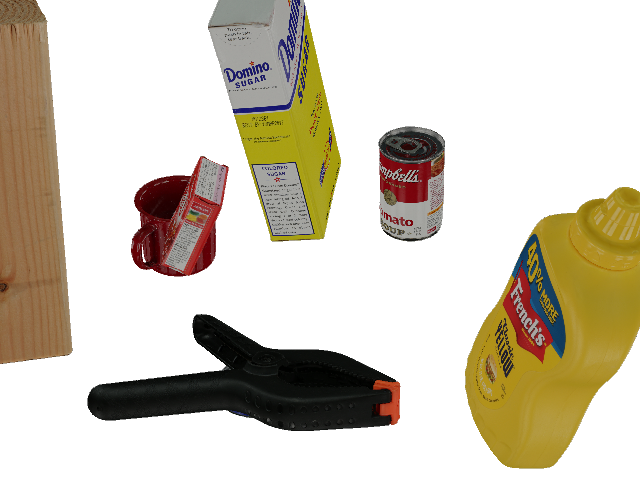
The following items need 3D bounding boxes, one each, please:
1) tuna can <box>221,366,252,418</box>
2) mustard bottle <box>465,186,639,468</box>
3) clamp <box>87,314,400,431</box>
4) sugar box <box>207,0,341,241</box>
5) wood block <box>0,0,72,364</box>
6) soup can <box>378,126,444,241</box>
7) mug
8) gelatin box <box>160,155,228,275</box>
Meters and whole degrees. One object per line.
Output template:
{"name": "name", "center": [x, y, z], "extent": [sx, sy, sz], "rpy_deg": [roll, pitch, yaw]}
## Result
{"name": "tuna can", "center": [-0.060, 0.152, 1.098], "extent": [0.086, 0.034, 0.086], "rpy_deg": [1, 14, -1]}
{"name": "mustard bottle", "center": [0.137, 0.042, 0.602], "extent": [0.058, 0.096, 0.192], "rpy_deg": [4, -42, -12]}
{"name": "clamp", "center": [-0.041, 0.098, 0.781], "extent": [0.210, 0.036, 0.164], "rpy_deg": [4, 19, 15]}
{"name": "sugar box", "center": [-0.025, -0.094, 0.719], "extent": [0.048, 0.176, 0.093], "rpy_deg": [-1, 43, 12]}
{"name": "wood block", "center": [-0.206, -0.036, 0.644], "extent": [0.090, 0.206, 0.090], "rpy_deg": [-6, 24, -18]}
{"name": "soup can", "center": [0.095, -0.059, 1.118], "extent": [0.068, 0.102, 0.068], "rpy_deg": [-2, 37, 1]}
{"name": "mug", "center": [-0.164, -0.008, 1.180], "extent": [0.093, 0.081, 0.117], "rpy_deg": [22, 40, 25]}
{"name": "gelatin box", "center": [-0.109, -0.023, 0.926], "extent": [0.030, 0.073, 0.089], "rpy_deg": [22, 25, -13]}
